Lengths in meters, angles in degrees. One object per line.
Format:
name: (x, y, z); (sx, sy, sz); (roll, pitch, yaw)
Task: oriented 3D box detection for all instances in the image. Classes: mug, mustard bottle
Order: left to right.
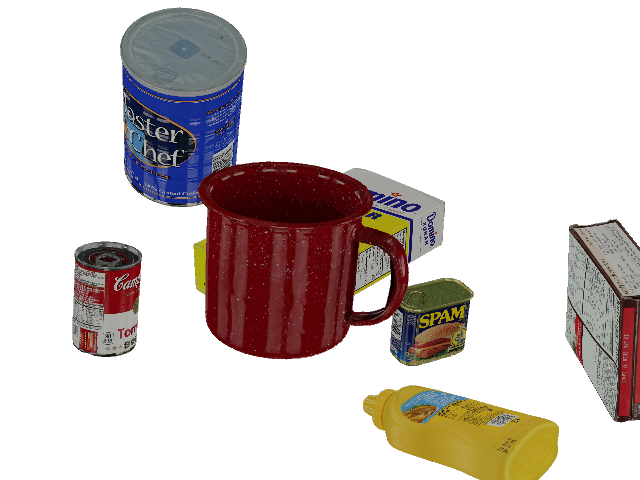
mug: (-0.009, 0.013, 0.575); (0.117, 0.081, 0.093); (11, 25, 14)
mustard bottle: (0.120, 0.178, 1.009); (0.192, 0.058, 0.096); (12, 19, 39)

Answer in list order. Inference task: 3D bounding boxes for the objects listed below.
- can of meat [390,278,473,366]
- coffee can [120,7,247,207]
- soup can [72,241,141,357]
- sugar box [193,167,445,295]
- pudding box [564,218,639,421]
can of meat: (0.137, 0.103, 1.338); (0.101, 0.084, 0.058); (-11, 30, -26)
coffee can: (-0.119, -0.113, 0.918); (0.102, 0.103, 0.140); (0, -39, -9)
soup can: (-0.222, 0.061, 1.103); (0.068, 0.102, 0.068); (6, 21, -2)
sugar box: (0.003, 0.002, 0.785); (0.093, 0.048, 0.175); (25, 40, 35)
pudding box: (0.191, 0.049, 0.690); (0.039, 0.090, 0.113); (-5, 25, -4)
